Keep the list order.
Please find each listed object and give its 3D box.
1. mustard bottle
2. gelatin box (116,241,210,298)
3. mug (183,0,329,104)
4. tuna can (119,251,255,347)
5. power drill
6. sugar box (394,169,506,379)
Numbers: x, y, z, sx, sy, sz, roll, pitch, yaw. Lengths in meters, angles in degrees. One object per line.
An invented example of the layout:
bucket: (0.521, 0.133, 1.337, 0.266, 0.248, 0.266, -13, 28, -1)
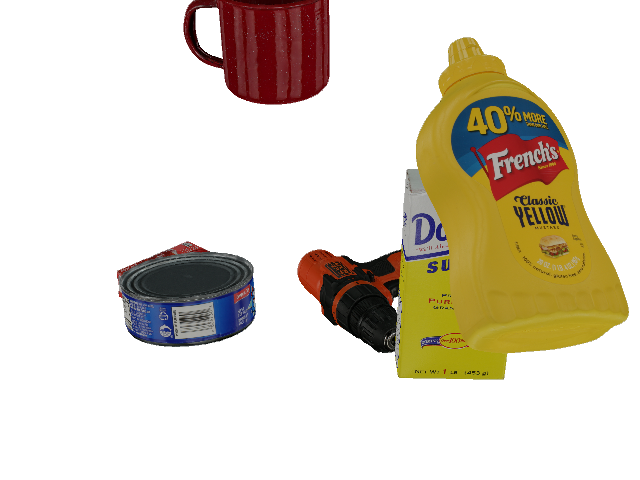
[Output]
mustard bottle: (0.106, -0.033, 0.615, 0.096, 0.191, 0.058, -2, -25, -23)
gelatin box: (-0.128, 0.036, 0.970, 0.073, 0.030, 0.089, 23, 34, 38)
mug: (-0.046, -0.155, 0.807, 0.117, 0.081, 0.093, 2, 33, 5)
tuna can: (-0.084, 0.037, 0.686, 0.086, 0.034, 0.086, -3, 18, 1)
power drill: (0.091, 0.044, 1.074, 0.187, 0.057, 0.185, -12, 28, -23)
sugar box: (0.112, 0.030, 0.873, 0.093, 0.176, 0.048, 0, 29, -1)
